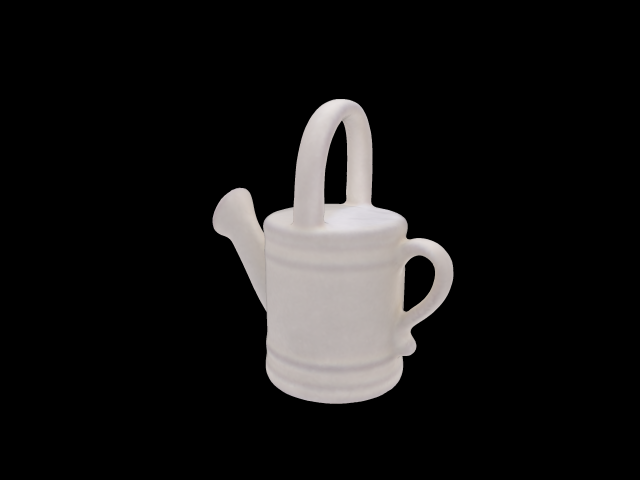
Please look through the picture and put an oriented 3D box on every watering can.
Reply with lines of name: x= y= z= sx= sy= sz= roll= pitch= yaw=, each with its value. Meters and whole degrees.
watering can: x=0.003 y=0.002 z=0.398 sx=0.172 sy=0.194 sz=0.101 roll=2 pitch=14 yaw=7
